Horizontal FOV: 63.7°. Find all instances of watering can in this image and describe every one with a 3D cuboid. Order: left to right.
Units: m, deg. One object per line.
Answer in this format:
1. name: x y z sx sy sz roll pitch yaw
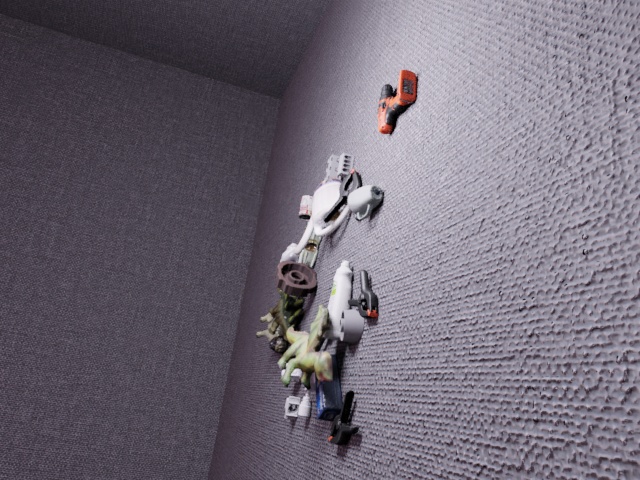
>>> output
1. watering can: 0.006 -0.099 1.967 0.342 0.103 0.230 -38 38 37

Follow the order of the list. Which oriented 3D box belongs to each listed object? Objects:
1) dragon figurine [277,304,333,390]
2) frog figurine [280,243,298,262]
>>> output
1. dragon figurine: -0.029 0.312 1.604 0.240 0.121 0.418 -57 22 17
2. frog figurine: -0.127 0.071 2.329 0.134 0.123 0.163 92 166 -47
